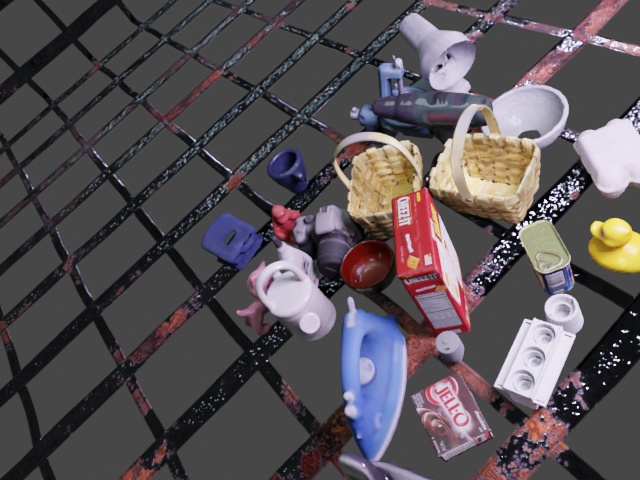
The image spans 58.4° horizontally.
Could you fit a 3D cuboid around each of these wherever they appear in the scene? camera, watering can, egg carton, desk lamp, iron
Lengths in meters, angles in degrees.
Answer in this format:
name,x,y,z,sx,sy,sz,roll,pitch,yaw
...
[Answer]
name,x,y,z,sx,sy,sz,roll,pitch,yaw
camera,0.011,0.004,1.193,0.143,0.101,0.137,-13,51,23
watering can,-0.047,0.111,1.079,0.172,0.195,0.101,20,68,40
egg carton,0.528,-0.147,1.024,0.107,0.070,0.150,-22,48,15
desk lamp,0.258,-0.392,1.275,0.118,0.214,0.202,-36,45,2
iron,0.070,0.228,0.955,0.118,0.142,0.258,-12,51,23

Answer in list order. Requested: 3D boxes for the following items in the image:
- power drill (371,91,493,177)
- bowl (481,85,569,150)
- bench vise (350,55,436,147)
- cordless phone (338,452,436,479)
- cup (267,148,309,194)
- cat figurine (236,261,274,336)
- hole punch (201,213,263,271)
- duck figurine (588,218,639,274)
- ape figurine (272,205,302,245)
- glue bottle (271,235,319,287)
name,x,y,z,sx,sy,sz,roll,pitch,yaw
power drill,0.239,-0.216,1.153,0.228,0.209,0.075,-2,55,30
bowl,0.415,-0.229,1.152,0.167,0.075,0.167,-16,49,20
bench vise,0.151,-0.295,1.259,0.207,0.220,0.121,-14,50,21
cordless phone,0.106,0.357,0.801,0.147,0.186,0.094,5,59,34
cup,-0.059,-0.151,1.361,0.092,0.095,0.117,-45,46,-7
cat figurine,-0.125,0.114,1.178,0.067,0.118,0.128,22,69,40
hole punch,-0.203,0.001,1.331,0.100,0.091,0.109,16,65,38
duck figurine,0.484,0.002,0.922,0.104,0.086,0.077,28,73,42
ape figurine,-0.080,-0.043,1.291,0.078,0.092,0.076,-39,45,-1
glue bottle,-0.054,0.043,1.151,0.037,0.174,0.078,-14,50,22
